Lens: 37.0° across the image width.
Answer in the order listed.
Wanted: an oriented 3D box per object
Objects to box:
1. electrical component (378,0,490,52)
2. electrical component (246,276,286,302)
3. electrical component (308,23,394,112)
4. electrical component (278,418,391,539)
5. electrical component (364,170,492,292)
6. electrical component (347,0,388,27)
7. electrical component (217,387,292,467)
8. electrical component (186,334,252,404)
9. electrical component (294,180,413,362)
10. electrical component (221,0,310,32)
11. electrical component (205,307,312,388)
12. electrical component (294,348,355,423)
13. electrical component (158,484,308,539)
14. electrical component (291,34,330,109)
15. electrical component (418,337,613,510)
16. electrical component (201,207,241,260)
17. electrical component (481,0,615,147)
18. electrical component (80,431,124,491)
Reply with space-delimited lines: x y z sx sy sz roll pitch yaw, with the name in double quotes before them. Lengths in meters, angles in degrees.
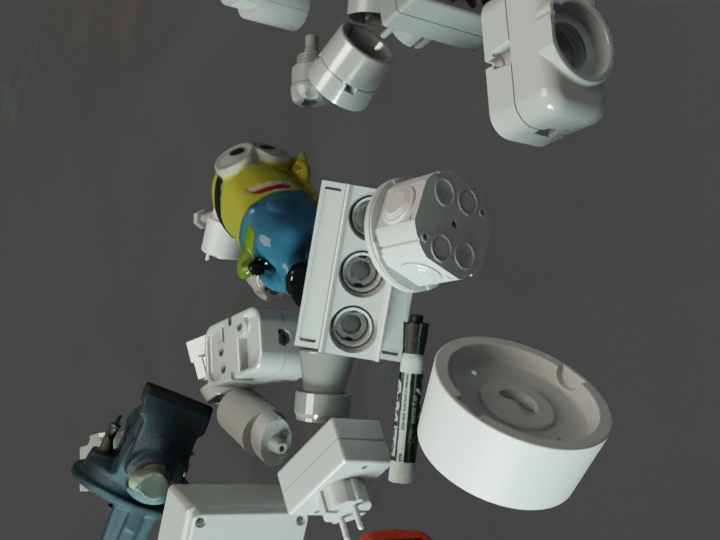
"electrical component" 0.045 -0.180 0.752 0.076 0.083 0.047 -32 59 48
"electrical component" -0.085 0.001 0.948 0.061 0.035 0.035 44 120 51
"electrical component" -0.006 -0.161 0.847 0.047 0.055 0.055 -52 46 32
"electrical component" -0.014 0.166 0.811 0.083 0.047 0.075 -49 47 35
"electrical component" 0.046 -0.027 0.729 0.051 0.080 0.080 -11 75 48
"electrical component" 0.015 -0.235 0.837 0.043 0.043 0.081 4 88 55
"electrical component" -0.085 0.135 0.918 0.081 0.043 0.043 30 109 53
"electrical component" -0.125 0.088 0.974 0.048 0.066 0.055 -22 71 14
"electrical component" 0.000 0.000 0.796 0.063 0.079 0.121 -133 53 -83
"electrical component" -0.090 -0.242 0.955 0.043 0.081 0.043 -13 74 53
"electrical component" -0.084 0.067 0.913 0.095 0.059 0.053 -24 66 51
"electrical component" -0.028 0.090 0.843 0.045 0.045 0.055 2 86 55
"electrical component" -0.108 0.234 0.879 0.056 0.109 0.108 26 106 56
"electrical component" -0.041 -0.170 0.915 0.035 0.035 0.061 -17 68 52
"electrical component" 0.086 0.094 0.632 0.108 0.108 0.060 49 129 46
"electrical component" -0.122 -0.045 1.003 0.040 0.040 0.078 27 107 53
"electrical component" 0.117 -0.132 0.667 0.059 0.054 0.095 -21 67 52
"electrical component" -0.261 0.204 1.150 0.089 0.050 0.055 -23 66 51
